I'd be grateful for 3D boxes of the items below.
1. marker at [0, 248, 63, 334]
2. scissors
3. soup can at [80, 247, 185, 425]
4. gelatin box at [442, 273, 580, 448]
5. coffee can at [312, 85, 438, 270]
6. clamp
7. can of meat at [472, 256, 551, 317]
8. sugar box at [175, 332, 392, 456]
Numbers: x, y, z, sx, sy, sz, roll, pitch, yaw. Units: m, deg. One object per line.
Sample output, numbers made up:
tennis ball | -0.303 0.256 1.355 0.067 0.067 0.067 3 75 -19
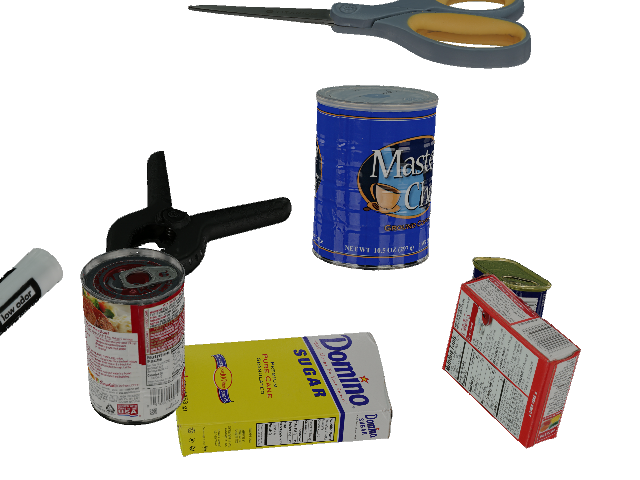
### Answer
marker | -0.154 0.046 0.449 0.020 0.020 0.121 0 36 38
scissors | 0.031 -0.138 0.630 0.202 0.016 0.096 17 41 23
soup can | -0.125 0.065 0.724 0.068 0.102 0.068 2 29 -2
gelatin box | 0.120 0.075 0.681 0.030 0.073 0.089 -15 39 -28
coffee can | 0.046 -0.056 0.915 0.103 0.140 0.103 2 16 -1
clamp | -0.149 -0.017 1.037 0.165 0.036 0.209 25 40 23
can of meat | 0.202 0.073 1.170 0.057 0.084 0.102 2 16 -21
sugar box | -0.034 0.127 0.901 0.176 0.048 0.093 -6 42 -6
